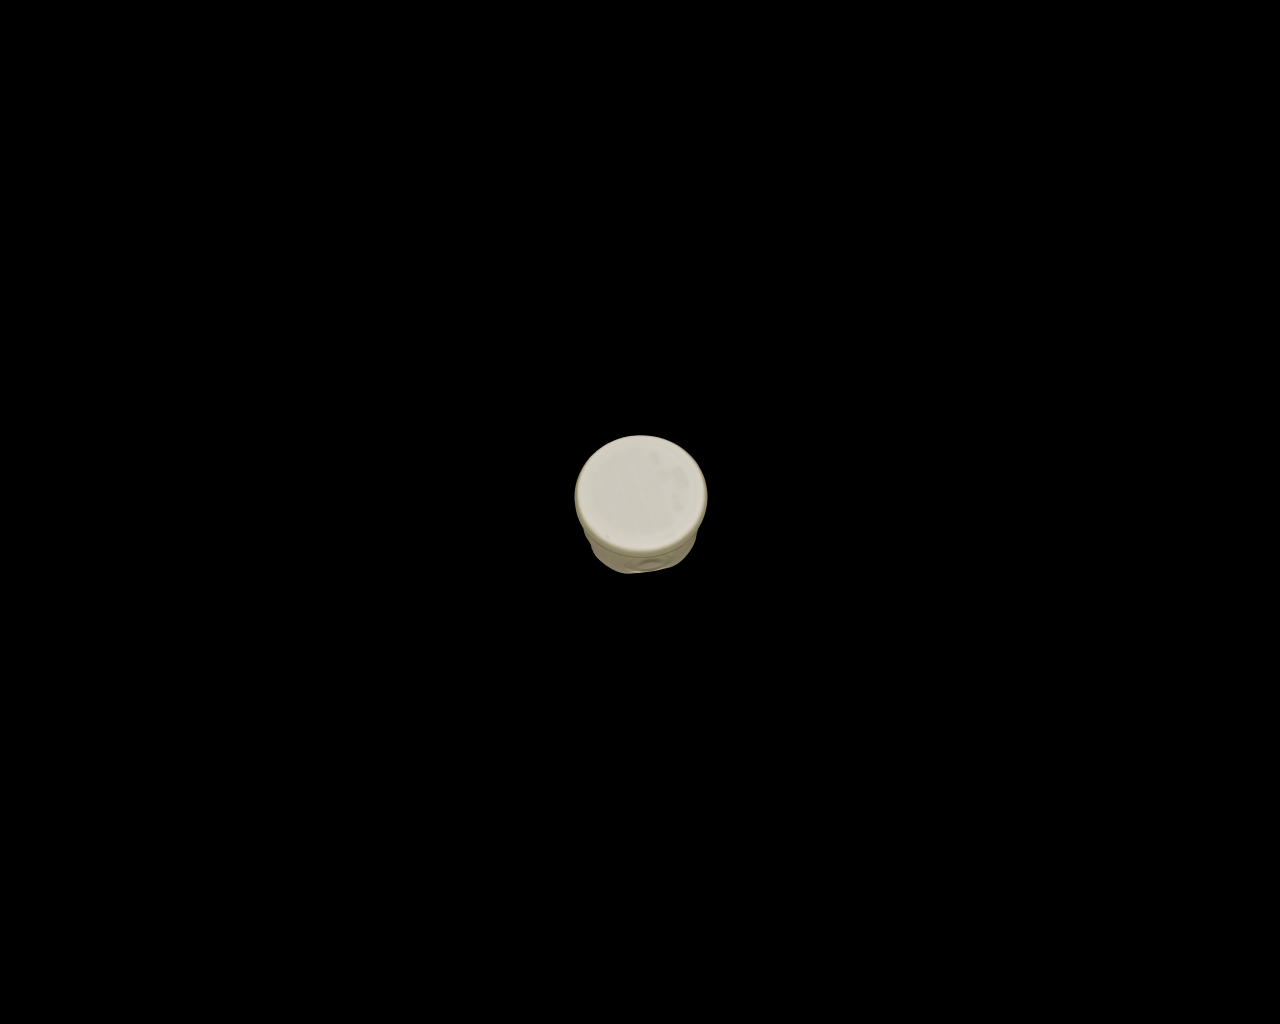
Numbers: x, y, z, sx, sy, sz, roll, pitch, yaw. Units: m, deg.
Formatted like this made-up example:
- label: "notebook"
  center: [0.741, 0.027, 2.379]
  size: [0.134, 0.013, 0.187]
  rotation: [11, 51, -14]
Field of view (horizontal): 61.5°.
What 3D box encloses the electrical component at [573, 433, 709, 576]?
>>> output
- label: "electrical component"
  center: [0.001, -0.003, 0.650]
  size: [0.080, 0.080, 0.051]
  rotation: [0, -24, 0]
